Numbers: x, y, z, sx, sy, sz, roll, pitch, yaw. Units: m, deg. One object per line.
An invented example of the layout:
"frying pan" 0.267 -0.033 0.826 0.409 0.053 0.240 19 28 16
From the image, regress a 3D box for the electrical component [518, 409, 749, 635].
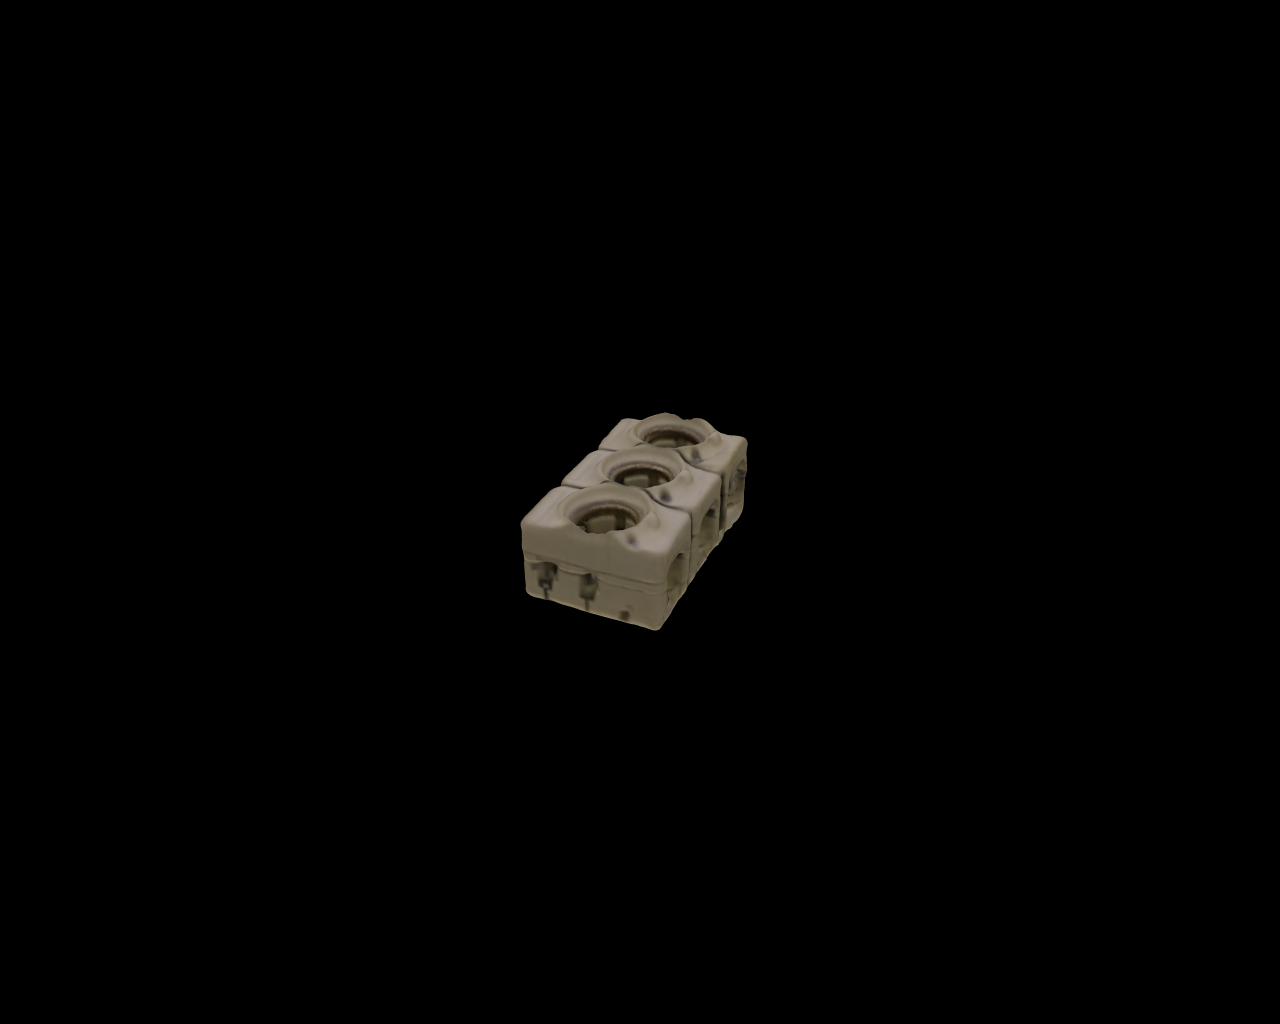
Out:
"electrical component" 0.001 -0.003 0.650 0.089 0.061 0.150 12 33 19
